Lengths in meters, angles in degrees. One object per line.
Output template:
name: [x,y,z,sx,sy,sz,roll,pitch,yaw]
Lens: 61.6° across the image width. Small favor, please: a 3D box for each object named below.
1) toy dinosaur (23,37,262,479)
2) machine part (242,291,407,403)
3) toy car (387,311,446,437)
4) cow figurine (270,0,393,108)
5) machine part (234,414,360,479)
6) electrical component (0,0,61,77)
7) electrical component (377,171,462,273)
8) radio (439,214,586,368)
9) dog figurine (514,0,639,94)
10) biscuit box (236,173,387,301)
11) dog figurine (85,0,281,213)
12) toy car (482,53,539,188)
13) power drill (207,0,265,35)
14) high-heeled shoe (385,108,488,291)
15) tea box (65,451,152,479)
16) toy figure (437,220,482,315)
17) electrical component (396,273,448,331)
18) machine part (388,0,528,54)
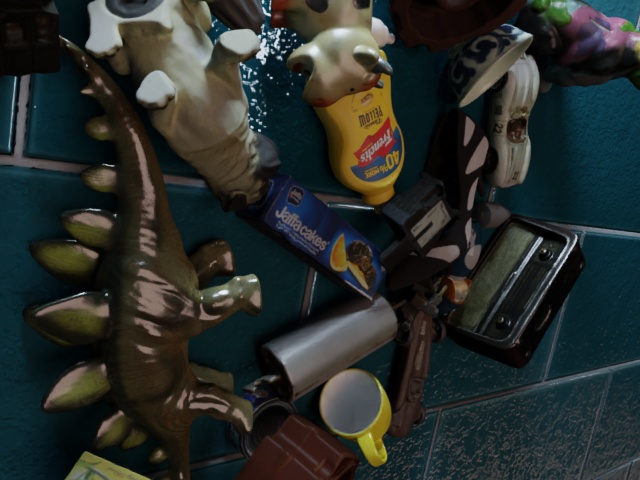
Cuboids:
toy dinosaur: [-0.159,0.062,0.498,0.198,0.105,0.470,-8,104,-33]
machine part: [0.011,0.127,0.666,0.243,0.079,0.079,-25,118,-29]
toy car: [0.138,0.201,0.805,0.089,0.053,0.202,7,100,-36]
cow figurine: [0.017,-0.223,0.521,0.127,0.085,0.194,13,89,-2]
machine part: [-0.044,0.314,0.624,0.201,0.087,0.200,-55,156,-14]
electrical component: [-0.219,-0.177,0.356,0.058,0.134,0.115,-16,70,-31]
electrical component: [0.111,-0.016,0.656,0.119,0.048,0.074,-46,130,-1]
radio: [0.306,0.077,0.844,0.229,0.131,0.073,-54,131,-12]
dog figurine: [0.411,-0.282,0.761,0.191,0.219,0.108,38,76,-40]
biscuit box: [-0.001,-0.002,0.626,0.202,0.063,0.059,37,79,-39]
dog figurine: [-0.117,-0.128,0.491,0.121,0.172,0.190,-23,158,-8]
toy car: [0.281,-0.177,0.796,0.073,0.056,0.201,-10,110,-35]
power drill: [-0.093,-0.322,0.453,0.232,0.086,0.207,33,91,-37]
high-heeled shoe: [0.149,-0.057,0.718,0.249,0.086,0.145,-46,123,-23]
tea box: [-0.181,0.275,0.497,0.169,0.098,0.068,96,15,-46]
toy figure: [0.202,0.044,0.804,0.064,0.058,0.154,4,104,-15]
electrical component: [0.141,0.080,0.745,0.045,0.102,0.078,23,105,4]
machine part: [0.154,-0.290,0.595,0.179,0.179,0.056,1,62,-38]
